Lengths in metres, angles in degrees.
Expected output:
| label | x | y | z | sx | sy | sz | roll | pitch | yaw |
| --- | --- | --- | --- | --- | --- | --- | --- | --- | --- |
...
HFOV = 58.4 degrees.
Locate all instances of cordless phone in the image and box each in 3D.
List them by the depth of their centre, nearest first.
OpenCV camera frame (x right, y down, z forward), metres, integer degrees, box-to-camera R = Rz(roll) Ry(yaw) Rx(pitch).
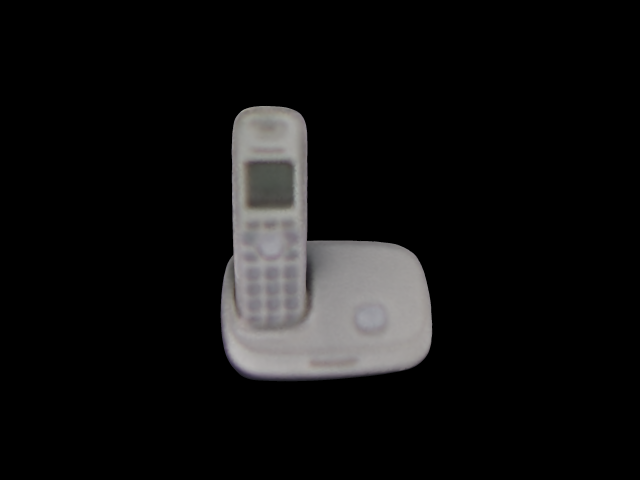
| label | x | y | z | sx | sy | sz | roll | pitch | yaw |
| --- | --- | --- | --- | --- | --- | --- | --- | --- | --- |
| cordless phone | 0.004 | 0.001 | 0.400 | 0.147 | 0.185 | 0.094 | -2 | 14 | -7 |
